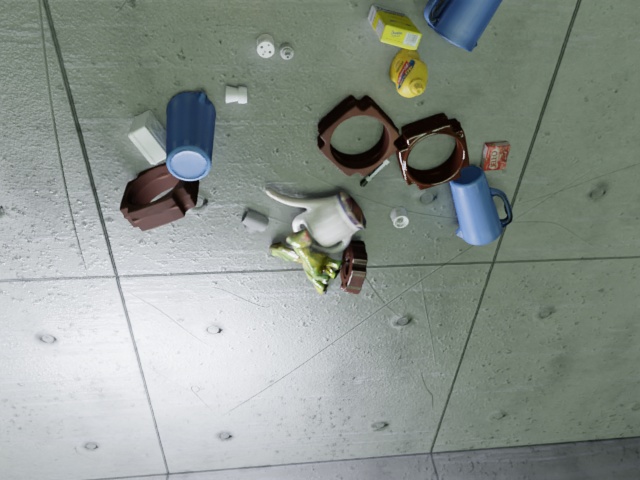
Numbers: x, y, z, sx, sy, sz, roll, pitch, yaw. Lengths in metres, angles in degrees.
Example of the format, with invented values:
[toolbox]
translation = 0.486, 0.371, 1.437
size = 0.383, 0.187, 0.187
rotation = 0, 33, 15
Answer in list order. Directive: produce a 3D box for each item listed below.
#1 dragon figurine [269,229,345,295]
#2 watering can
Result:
[dragon figurine]
translation = -0.057, 0.074, 1.714
size = 0.243, 0.124, 0.402
rotation = 31, 155, 5
[watering can]
translation = 0.005, -0.081, 1.610
size = 0.223, 0.106, 0.342
rotation = -29, 127, 16
